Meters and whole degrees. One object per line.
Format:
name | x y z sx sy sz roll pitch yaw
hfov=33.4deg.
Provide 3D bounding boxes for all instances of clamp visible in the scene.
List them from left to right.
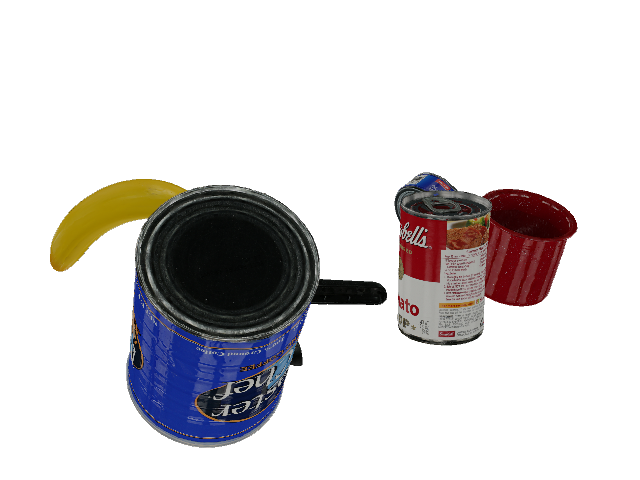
clamp | -0.055 0.064 1.153 0.210 0.036 0.164 17 32 25

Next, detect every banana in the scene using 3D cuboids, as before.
banana | -0.190 -0.018 0.997 0.198 0.069 0.037 -14 18 28

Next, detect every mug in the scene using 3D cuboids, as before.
mug | 0.182 0.002 1.023 0.093 0.081 0.117 -6 35 -25

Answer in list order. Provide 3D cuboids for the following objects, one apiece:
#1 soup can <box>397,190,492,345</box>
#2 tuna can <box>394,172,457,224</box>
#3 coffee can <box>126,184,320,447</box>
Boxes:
soup can | 0.093 0.020 0.806 0.068 0.102 0.068 0 19 0
tuna can | 0.126 -0.033 1.227 0.033 0.086 0.086 -36 21 -31
coffee can | -0.062 0.049 0.640 0.102 0.103 0.140 0 -34 -12
